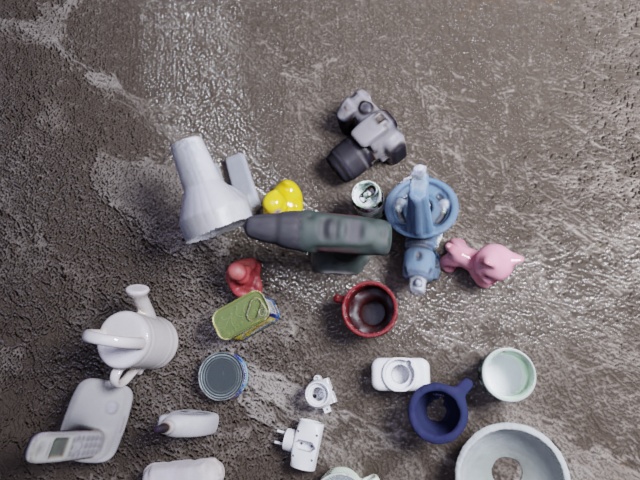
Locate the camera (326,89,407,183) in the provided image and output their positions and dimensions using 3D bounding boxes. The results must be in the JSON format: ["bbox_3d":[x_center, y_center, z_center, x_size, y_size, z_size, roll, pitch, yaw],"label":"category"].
[{"bbox_3d":[0.069,-0.184,1.046,0.137,0.101,0.143,-39,73,1],"label":"camera"}]

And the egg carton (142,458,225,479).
[{"bbox_3d":[-0.233,0.433,0.982,0.150,0.069,0.107,-10,75,9],"label":"egg carton"}]

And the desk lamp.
[{"bbox_3d":[-0.187,-0.083,1.017,0.118,0.214,0.203,-22,74,6],"label":"desk lamp"}]

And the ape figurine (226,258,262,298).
[{"bbox_3d":[-0.141,0.065,1.036,0.076,0.092,0.078,32,85,17],"label":"ape figurine"}]

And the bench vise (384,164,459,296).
[{"bbox_3d":[0.173,-0.024,0.925,0.121,0.220,0.207,-15,74,8],"label":"bench vise"}]

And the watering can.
[{"bbox_3d":[-0.335,0.167,0.999,0.100,0.194,0.173,-11,75,9],"label":"watering can"}]

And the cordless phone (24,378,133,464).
[{"bbox_3d":[-0.415,0.313,0.987,0.094,0.185,0.148,11,80,14],"label":"cordless phone"}]

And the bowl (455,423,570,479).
[{"bbox_3d":[0.294,0.366,0.886,0.167,0.075,0.167,-3,77,11],"label":"bowl"}]

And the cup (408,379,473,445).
[{"bbox_3d":[0.198,0.265,0.918,0.118,0.095,0.091,-45,73,-1],"label":"cup"}]

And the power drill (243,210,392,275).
[{"bbox_3d":[0.009,0.003,0.959,0.229,0.209,0.075,1,77,12],"label":"power drill"}]

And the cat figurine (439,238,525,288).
[{"bbox_3d":[0.264,0.033,0.947,0.127,0.118,0.067,22,83,16],"label":"cat figurine"}]

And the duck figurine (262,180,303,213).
[{"bbox_3d":[-0.076,-0.067,1.057,0.077,0.086,0.105,16,81,15],"label":"duck figurine"}]

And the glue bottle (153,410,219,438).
[{"bbox_3d":[-0.234,0.309,0.956,0.078,0.173,0.037,4,78,13],"label":"glue bottle"}]
